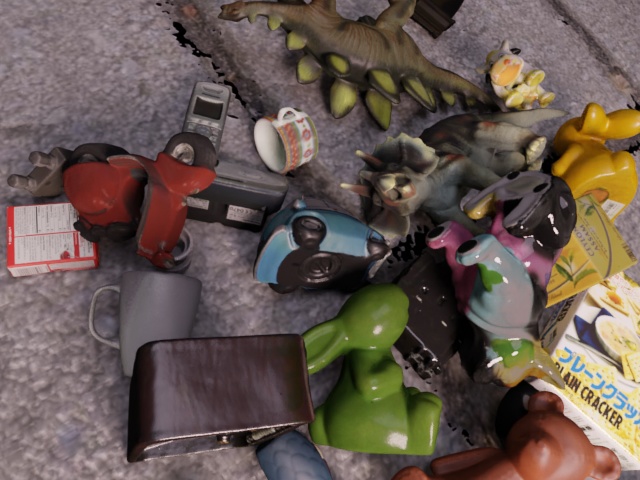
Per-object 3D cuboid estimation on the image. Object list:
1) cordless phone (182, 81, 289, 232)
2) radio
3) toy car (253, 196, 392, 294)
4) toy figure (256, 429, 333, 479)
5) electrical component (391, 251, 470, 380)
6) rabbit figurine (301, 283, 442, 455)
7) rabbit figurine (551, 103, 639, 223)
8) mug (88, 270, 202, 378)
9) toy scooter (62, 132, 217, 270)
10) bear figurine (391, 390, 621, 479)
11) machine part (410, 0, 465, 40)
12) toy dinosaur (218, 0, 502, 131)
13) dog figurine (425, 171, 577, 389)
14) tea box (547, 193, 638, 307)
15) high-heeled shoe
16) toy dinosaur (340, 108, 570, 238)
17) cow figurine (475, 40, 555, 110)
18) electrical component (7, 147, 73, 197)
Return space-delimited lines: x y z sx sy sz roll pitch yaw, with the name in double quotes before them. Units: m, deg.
"cordless phone" -0.109 -0.113 0.667 0.147 0.088 0.184 11 59 -11
"radio" -0.097 0.144 0.469 0.131 0.229 0.073 1 67 -21
"toy car" -0.001 -0.002 0.637 0.161 0.109 0.103 4 47 -24
"toy figure" 0.001 0.256 0.541 0.064 0.058 0.154 -40 85 -23
"electrical component" 0.136 0.083 0.660 0.115 0.058 0.134 45 63 5
"rabbit figurine" 0.048 0.131 0.582 0.159 0.121 0.170 1 79 7
"rabbit figurine" 0.391 -0.127 0.794 0.122 0.162 0.173 9 46 1
"mug" -0.181 0.089 0.553 0.109 0.081 0.107 7 73 -19
"toy scooter" -0.190 -0.035 0.553 0.184 0.075 0.135 -3 80 21
"bear figurine" 0.186 0.237 0.531 0.196 0.131 0.120 -39 55 7
"machine part" 0.207 -0.399 0.915 0.084 0.039 0.139 38 63 9
"toy dinosaur" 0.086 -0.263 0.784 0.471 0.105 0.198 6 70 -20
"dog figurine" 0.219 0.057 0.589 0.191 0.109 0.219 -35 111 -9
"tea box" 0.283 0.028 0.664 0.068 0.169 0.098 -20 71 -24
"high-heeled shoe" 0.323 0.250 0.609 0.249 0.086 0.145 10 77 5
"toy dinosaur" 0.187 -0.111 0.734 0.192 0.131 0.405 32 47 20
"cow figurine" 0.288 -0.251 0.814 0.167 0.068 0.098 18 38 -53
"electrical component" -0.297 -0.073 0.602 0.063 0.094 0.021 -42 82 10
